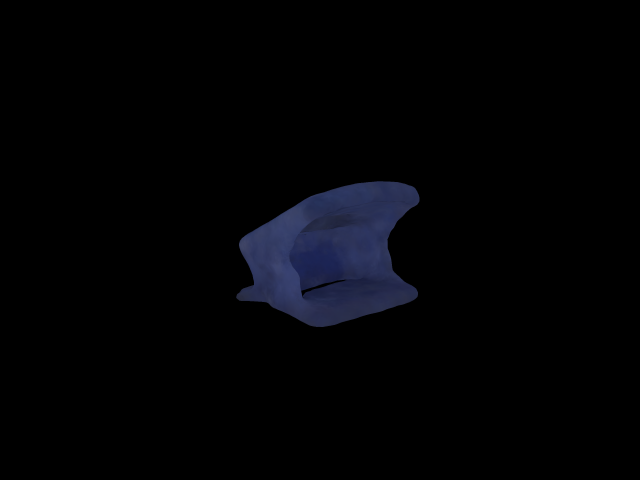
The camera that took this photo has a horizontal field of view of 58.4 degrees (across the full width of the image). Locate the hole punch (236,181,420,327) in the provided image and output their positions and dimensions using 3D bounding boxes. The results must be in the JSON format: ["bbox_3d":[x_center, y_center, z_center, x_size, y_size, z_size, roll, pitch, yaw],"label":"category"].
[{"bbox_3d":[0.004,0.001,0.400,0.109,0.091,0.100,-11,17,-38],"label":"hole punch"}]
